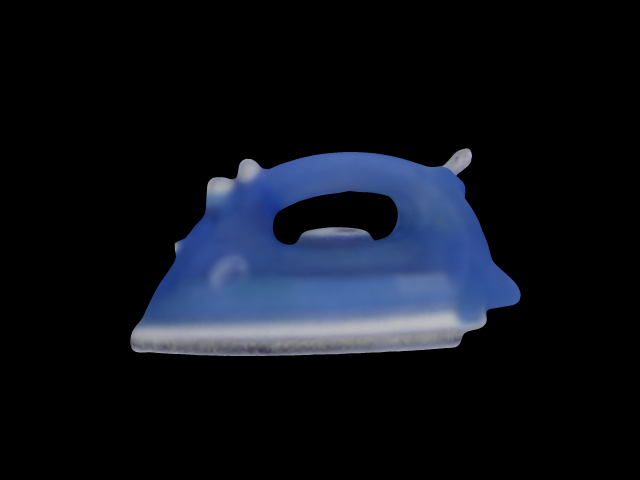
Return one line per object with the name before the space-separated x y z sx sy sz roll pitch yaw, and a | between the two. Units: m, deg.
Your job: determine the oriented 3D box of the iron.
iron | 0.004 0.001 0.400 0.259 0.141 0.118 0 0 -17
